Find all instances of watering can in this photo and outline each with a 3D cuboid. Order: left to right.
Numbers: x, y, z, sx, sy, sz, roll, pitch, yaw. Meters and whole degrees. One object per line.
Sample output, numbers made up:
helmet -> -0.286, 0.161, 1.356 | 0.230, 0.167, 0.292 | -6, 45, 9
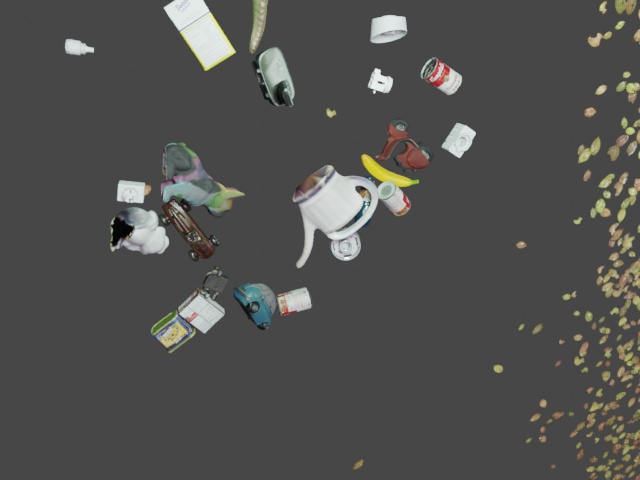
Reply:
watering can -> 0.005, -0.076, 1.511 | 0.345, 0.106, 0.222 | -39, 111, 13

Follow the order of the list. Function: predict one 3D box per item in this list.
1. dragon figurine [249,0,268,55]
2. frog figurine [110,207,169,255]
dragon figurine -> -0.115, -0.641, 1.198 | 0.122, 0.246, 0.404 | -2, 109, -20
frog figurine -> -0.481, -0.023, 1.405 | 0.159, 0.124, 0.135 | 6, 127, -55
